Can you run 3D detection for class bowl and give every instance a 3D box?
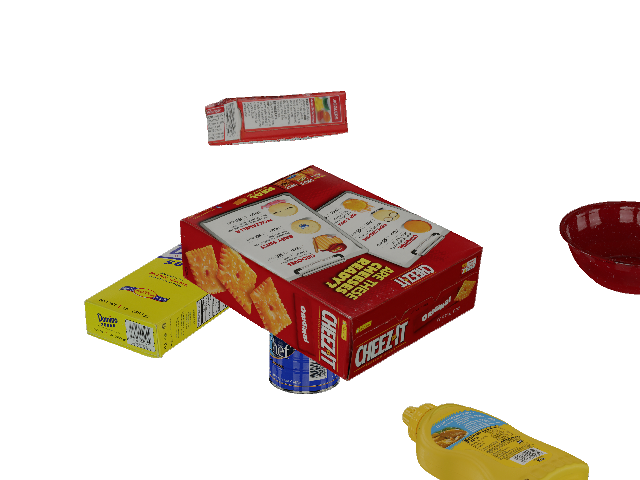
[{"bbox_3d":[0.339,0.013,1.157,0.162,0.055,0.162,-2,26,1],"label":"bowl"}]

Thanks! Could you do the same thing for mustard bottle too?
[{"bbox_3d":[0.146,0.198,0.993,0.096,0.058,0.192,-16,25,-35],"label":"mustard bottle"}]

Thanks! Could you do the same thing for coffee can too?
[{"bbox_3d":[-0.022,0.130,1.501,0.103,0.140,0.103,1,19,0],"label":"coffee can"}]

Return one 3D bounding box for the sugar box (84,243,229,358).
[{"bbox_3d":[-0.148,0.054,1.096,0.093,0.048,0.175,16,32,26],"label":"sugar box"}]

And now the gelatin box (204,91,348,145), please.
[{"bbox_3d":[-0.031,-0.081,0.707,0.073,0.030,0.089,-6,5,-19],"label":"gelatin box"}]

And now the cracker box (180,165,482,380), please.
[{"bbox_3d":[0.006,0.021,0.933,0.163,0.072,0.214,-25,40,-37],"label":"cracker box"}]
